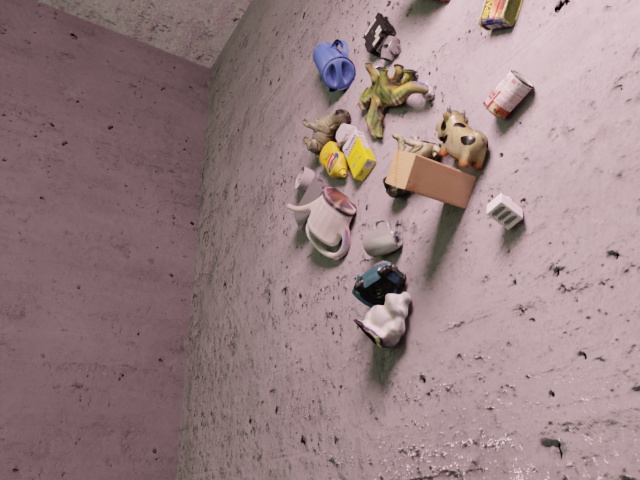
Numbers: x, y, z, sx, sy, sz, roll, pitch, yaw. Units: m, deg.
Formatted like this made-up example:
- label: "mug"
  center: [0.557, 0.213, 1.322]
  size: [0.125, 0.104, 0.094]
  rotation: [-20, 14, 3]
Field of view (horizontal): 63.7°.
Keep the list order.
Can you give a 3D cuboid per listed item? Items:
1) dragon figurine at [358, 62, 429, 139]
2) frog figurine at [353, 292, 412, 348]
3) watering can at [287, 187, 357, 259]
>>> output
- label: "dragon figurine"
  center: [0.222, -0.449, 1.698]
  size: [0.418, 0.122, 0.238]
  rotation: [-120, 35, -54]
- label: "frog figurine"
  center: [0.194, 0.215, 1.429]
  size: [0.161, 0.121, 0.138]
  rotation: [-41, 18, -12]
- label: "watering can"
  center: [0.006, -0.092, 1.827]
  size: [0.353, 0.104, 0.220]
  rotation: [48, 121, 35]
